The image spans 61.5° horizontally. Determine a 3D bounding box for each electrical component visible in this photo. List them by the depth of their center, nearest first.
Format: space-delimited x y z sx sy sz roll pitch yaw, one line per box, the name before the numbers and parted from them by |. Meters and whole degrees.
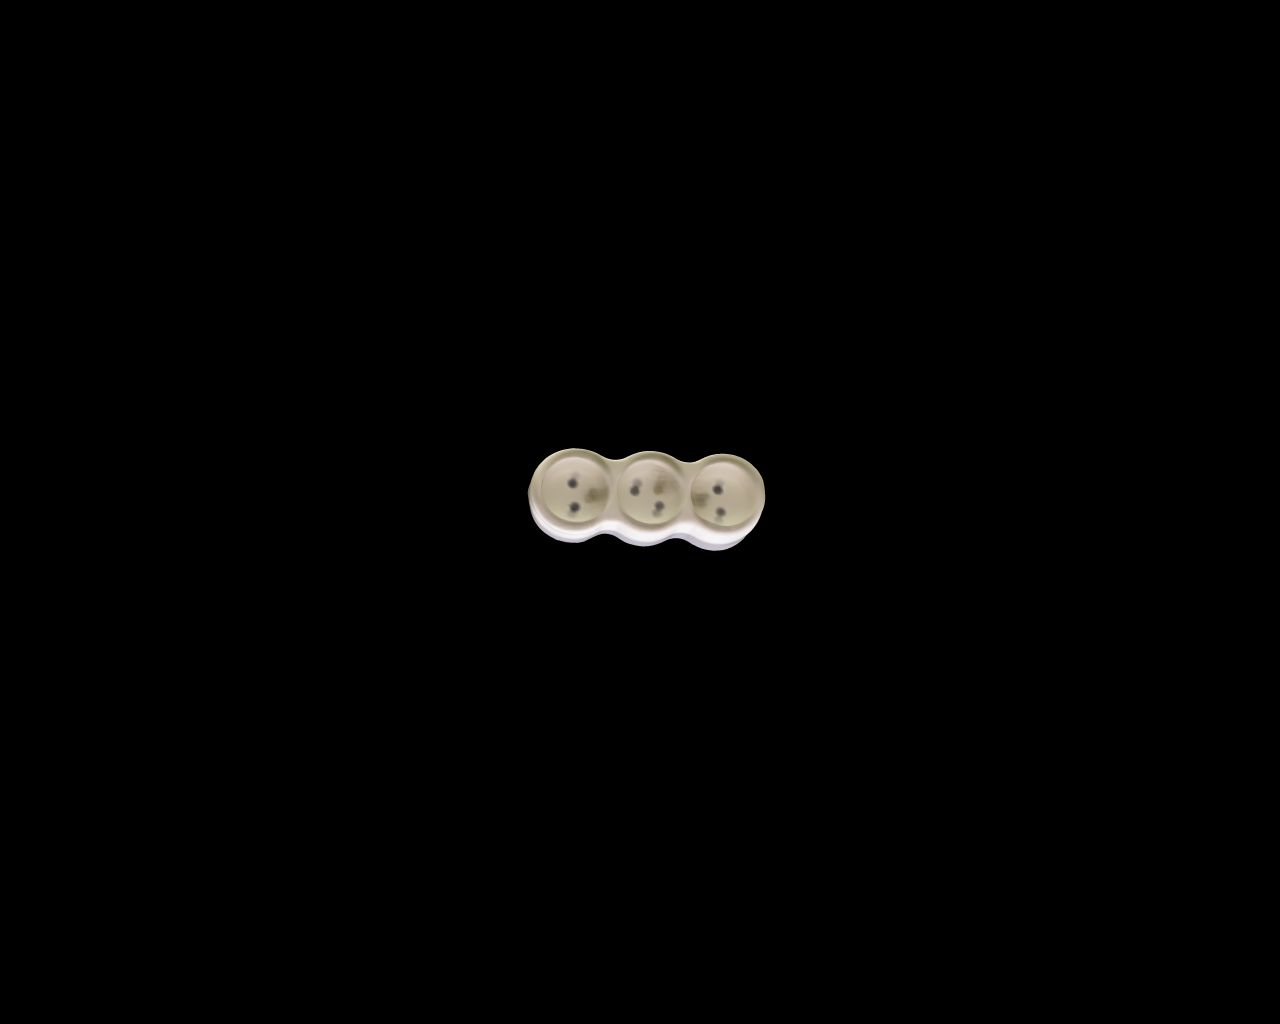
electrical component | 0.001 -0.003 0.650 0.138 0.052 0.073 3 -15 -9
